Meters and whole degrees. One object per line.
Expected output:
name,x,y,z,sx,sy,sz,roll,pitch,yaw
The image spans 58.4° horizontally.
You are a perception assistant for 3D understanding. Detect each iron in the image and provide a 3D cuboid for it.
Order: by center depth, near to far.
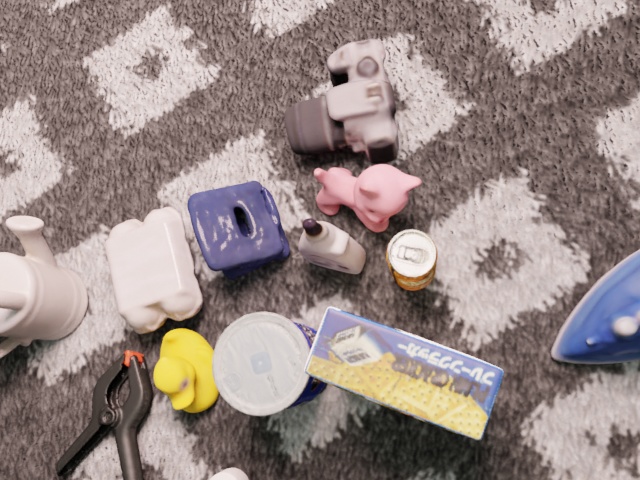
iron,0.364,0.057,0.582,0.258,0.141,0.118,-30,74,3

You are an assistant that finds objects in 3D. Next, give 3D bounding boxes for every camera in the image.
camera,0.024,-0.168,0.713,0.136,0.101,0.143,-10,76,8

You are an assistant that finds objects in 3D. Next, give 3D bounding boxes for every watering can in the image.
watering can,-0.377,0.058,0.687,0.100,0.194,0.173,-5,77,9

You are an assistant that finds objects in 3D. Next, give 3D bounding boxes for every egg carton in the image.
egg carton,-0.209,0.038,0.726,0.107,0.069,0.150,-20,75,5

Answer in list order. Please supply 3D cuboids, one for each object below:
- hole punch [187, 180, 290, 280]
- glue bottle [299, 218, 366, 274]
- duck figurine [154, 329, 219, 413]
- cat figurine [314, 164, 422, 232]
hole punch,-0.099,-0.018,0.707,0.101,0.091,0.108,-23,75,5
glue bottle,0.006,0.002,0.641,0.078,0.173,0.037,15,81,13
duck figurine,-0.168,0.156,0.684,0.077,0.086,0.104,-22,75,5
cat figurine,0.052,-0.059,0.676,0.127,0.118,0.067,18,82,14
